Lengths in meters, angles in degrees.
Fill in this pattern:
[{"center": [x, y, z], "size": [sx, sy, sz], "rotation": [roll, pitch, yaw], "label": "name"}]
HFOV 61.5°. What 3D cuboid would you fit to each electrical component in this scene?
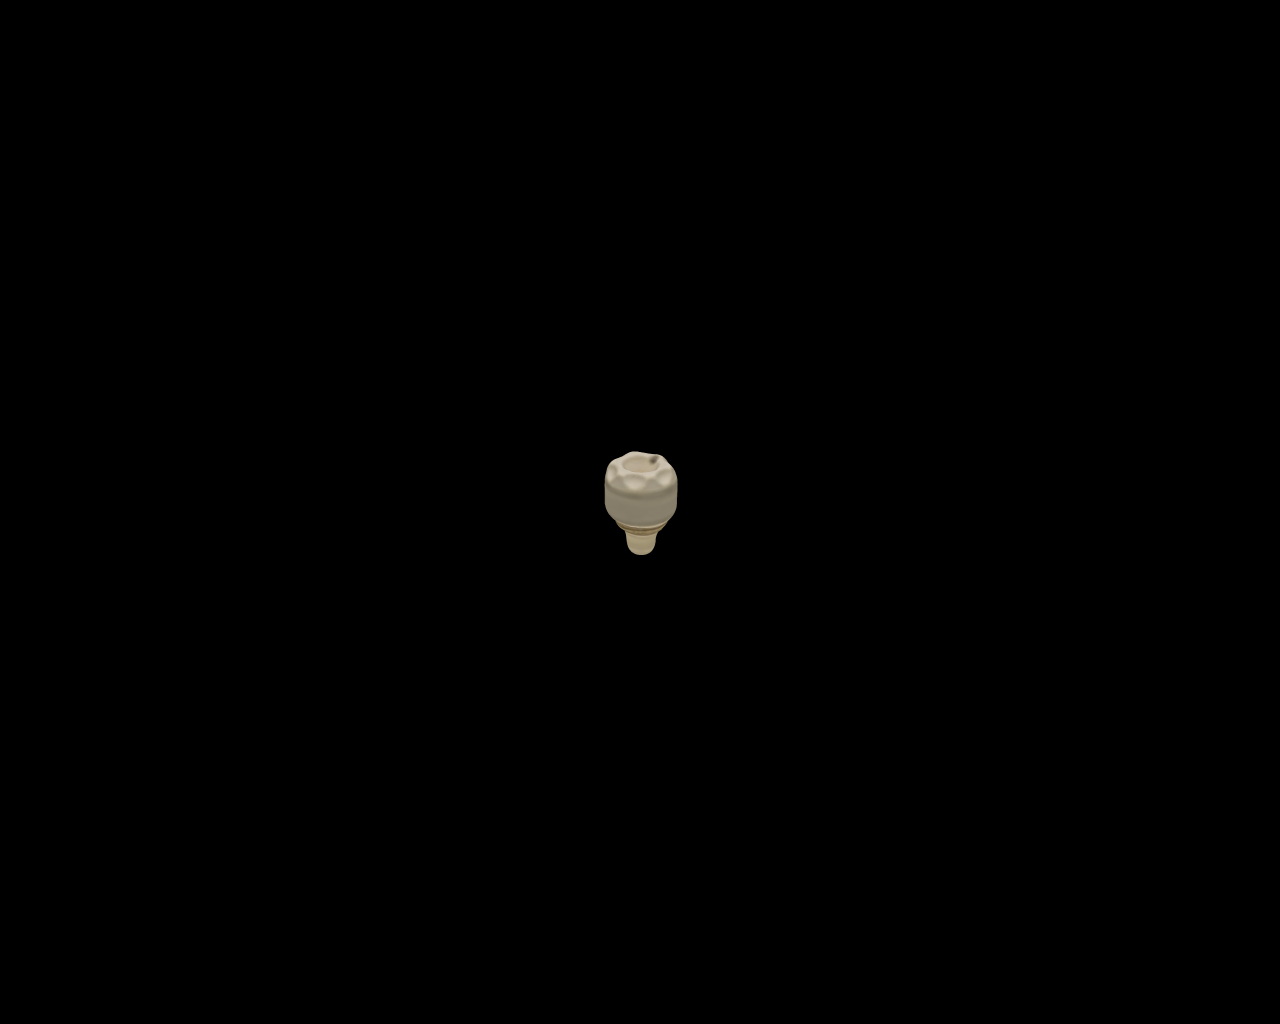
[{"center": [0.001, -0.003, 0.650], "size": [0.043, 0.062, 0.043], "rotation": [0, 28, 0], "label": "electrical component"}]
